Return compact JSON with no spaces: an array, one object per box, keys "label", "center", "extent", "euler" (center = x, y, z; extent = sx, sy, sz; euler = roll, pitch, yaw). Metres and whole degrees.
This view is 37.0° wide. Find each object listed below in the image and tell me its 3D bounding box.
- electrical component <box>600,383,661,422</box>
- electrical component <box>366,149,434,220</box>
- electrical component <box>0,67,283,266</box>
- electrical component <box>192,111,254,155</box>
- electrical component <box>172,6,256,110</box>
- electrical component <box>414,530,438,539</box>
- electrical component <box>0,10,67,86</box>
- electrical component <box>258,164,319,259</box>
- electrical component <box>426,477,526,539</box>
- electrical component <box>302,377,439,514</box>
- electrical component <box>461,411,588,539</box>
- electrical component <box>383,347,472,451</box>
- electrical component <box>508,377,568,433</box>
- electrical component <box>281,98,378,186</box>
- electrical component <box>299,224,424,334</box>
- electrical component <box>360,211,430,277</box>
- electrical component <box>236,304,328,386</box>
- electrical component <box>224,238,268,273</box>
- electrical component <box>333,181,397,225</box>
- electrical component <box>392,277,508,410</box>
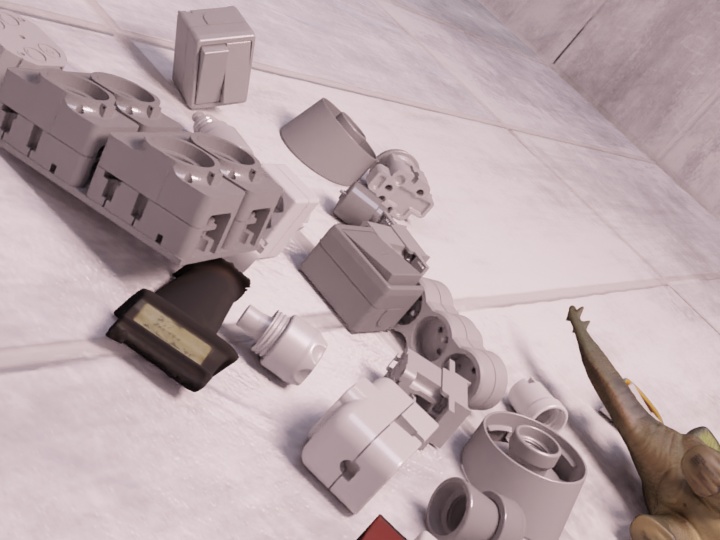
[{"label":"electrical component","center":[0.286,0.155,1.109],"extent":[0.065,0.044,0.044],"euler":[50,23,13]},{"label":"electrical component","center":[0.041,-0.097,1.183],"extent":[0.078,0.058,0.057],"euler":[28,27,-27]},{"label":"electrical component","center":[-0.159,-0.081,0.768],"extent":[0.186,0.060,0.105],"euler":[32,19,18]},{"label":"electrical component","center":[-0.128,-0.114,0.965],"extent":[0.040,0.040,0.078],"euler":[8,37,-53]},{"label":"electrical component","center":[-0.142,-0.198,1.044],"extent":[0.062,0.096,0.061],"euler":[-12,49,-26]},{"label":"electrical component","center":[0.056,0.196,0.646],"extent":[0.083,0.047,0.075],"euler":[40,21,0]},{"label":"electrical component","center":[-0.265,-0.155,0.807],"extent":[0.080,0.051,0.080],"euler":[33,22,-16]},{"label":"electrical component","center":[-0.067,-0.050,0.903],"extent":[0.047,0.065,0.077],"euler":[46,22,16]},{"label":"electrical component","center":[0.080,0.171,0.737],"extent":[0.055,0.045,0.045],"euler":[27,25,-30]},{"label":"electrical component","center":[0.005,0.112,0.718],"extent":[0.059,0.053,0.095],"euler":[43,22,9]},{"label":"electrical component","center":[0.127,0.159,0.844],"extent":[0.099,0.064,0.099],"euler":[21,21,-9]},{"label":"electrical component","center":[0.049,0.097,0.837],"extent":[0.064,0.042,0.081],"euler":[34,21,-9]},{"label":"electrical component","center":[0.159,0.123,0.967],"extent":[0.040,0.040,0.046],"euler":[24,20,-34]},{"label":"electrical component","center":[-0.030,-0.137,1.169],"extent":[0.099,0.064,0.099],"euler":[47,12,-13]},{"label":"electrical component","center":[0.000,0.000,0.919],"extent":[0.096,0.061,0.062],"euler":[49,23,23]},{"label":"electrical component","center":[0.024,-0.017,1.017],"extent":[0.064,0.042,0.081],"euler":[12,34,-47]},{"label":"electrical component","center":[-0.057,0.049,0.756],"extent":[0.062,0.043,0.043],"euler":[36,22,-7]},{"label":"electrical component","center":[-0.100,-0.024,0.836],"extent":[0.046,0.040,0.040],"euler":[42,21,-10]},{"label":"electrical component","center":[0.009,-0.054,1.069],"extent":[0.078,0.040,0.040],"euler":[37,22,-6]},{"label":"electrical component","center":[0.082,0.064,0.939],"extent":[0.074,0.052,0.138],"euler":[13,34,-49]}]
